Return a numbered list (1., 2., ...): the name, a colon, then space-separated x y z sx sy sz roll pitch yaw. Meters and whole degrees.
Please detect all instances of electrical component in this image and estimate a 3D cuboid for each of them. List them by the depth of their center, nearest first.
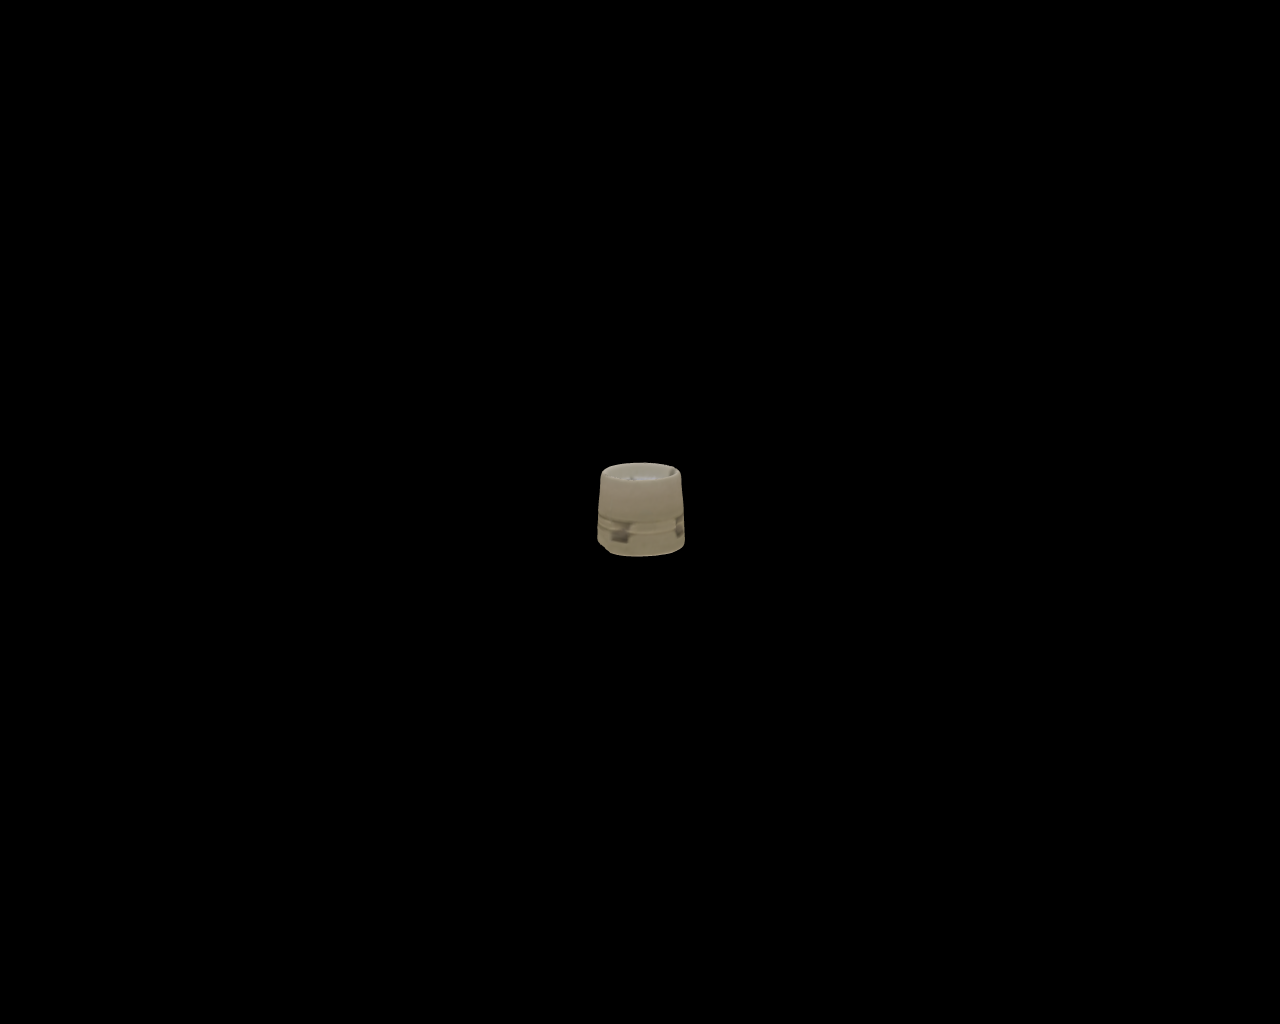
1. electrical component: 0.001 -0.003 0.650 0.055 0.047 0.055 0 16 0
